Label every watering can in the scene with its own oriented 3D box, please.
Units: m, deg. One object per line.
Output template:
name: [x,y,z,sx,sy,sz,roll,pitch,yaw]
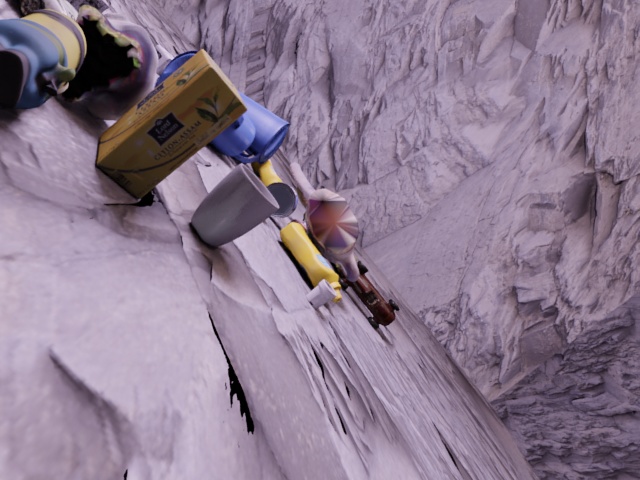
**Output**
watering can: [0.004,-0.061,1.215,0.104,0.351,0.222,-26,-12,-7]

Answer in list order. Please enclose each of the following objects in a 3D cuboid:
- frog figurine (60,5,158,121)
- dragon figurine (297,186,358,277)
frog figurine: [-0.275,-0.226,0.682,0.123,0.136,0.160,-7,9,-14]
dragon figurine: [0.036,-0.004,1.557,0.122,0.247,0.405,-30,-23,9]
